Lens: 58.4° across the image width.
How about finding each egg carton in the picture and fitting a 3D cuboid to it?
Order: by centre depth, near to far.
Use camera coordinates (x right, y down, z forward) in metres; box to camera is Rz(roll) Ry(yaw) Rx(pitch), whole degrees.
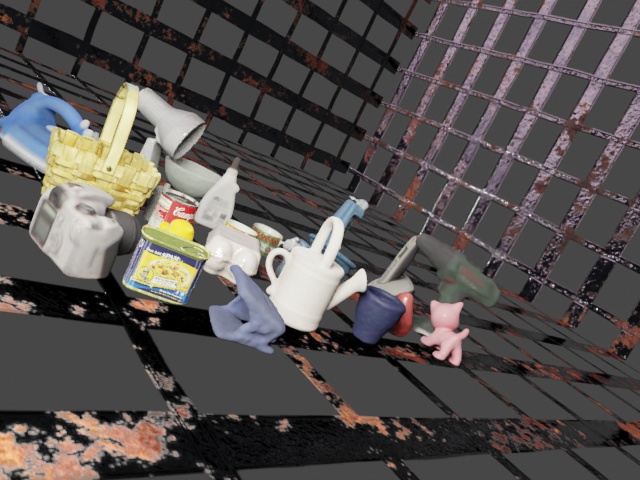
[{"bbox_3d":[-0.164,0.026,1.067,0.107,0.069,0.150,24,11,-14],"label":"egg carton"}]

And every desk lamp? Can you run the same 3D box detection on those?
[{"bbox_3d":[-0.408,-0.248,1.403,0.203,0.213,0.118,27,10,0],"label":"desk lamp"}]

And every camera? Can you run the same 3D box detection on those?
[{"bbox_3d":[-0.316,-0.017,0.818,0.142,0.101,0.137,34,13,35],"label":"camera"}]

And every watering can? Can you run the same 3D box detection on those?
[{"bbox_3d":[-0.003,0.052,0.987,0.173,0.194,0.100,19,13,-37],"label":"watering can"}]

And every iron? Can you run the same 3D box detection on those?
[{"bbox_3d":[-0.519,-0.210,1.146,0.257,0.141,0.119,31,11,22],"label":"iron"}]

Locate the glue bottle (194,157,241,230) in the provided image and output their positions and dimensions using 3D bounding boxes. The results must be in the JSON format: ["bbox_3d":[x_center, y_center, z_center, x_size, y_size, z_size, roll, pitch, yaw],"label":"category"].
[{"bbox_3d":[-0.218,-0.108,1.299,0.078,0.173,0.037,23,11,-21],"label":"glue bottle"}]

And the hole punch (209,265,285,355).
[{"bbox_3d":[-0.097,0.097,0.825,0.101,0.091,0.108,22,11,-24],"label":"hole punch"}]

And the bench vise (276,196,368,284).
[{"bbox_3d":[0.021,0.010,1.178,0.121,0.220,0.208,30,11,19],"label":"bench vise"}]

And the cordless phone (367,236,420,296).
[{"bbox_3d":[0.190,0.078,1.358,0.094,0.185,0.147,25,11,-10],"label":"cordless phone"}]

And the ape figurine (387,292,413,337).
[{"bbox_3d":[0.167,0.151,1.203,0.078,0.092,0.076,18,13,-38],"label":"ape figurine"}]

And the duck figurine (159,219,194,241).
[{"bbox_3d":[-0.232,0.011,0.928,0.104,0.086,0.078,32,12,27],"label":"duck figurine"}]

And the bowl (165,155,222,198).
[{"bbox_3d":[-0.339,-0.157,1.513,0.167,0.075,0.167,26,10,-5],"label":"bowl"}]

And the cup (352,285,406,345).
[{"bbox_3d":[0.107,0.145,1.076,0.091,0.095,0.118,32,12,28],"label":"cup"}]

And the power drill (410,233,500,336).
[{"bbox_3d":[0.281,0.121,1.307,0.229,0.208,0.075,26,10,-2],"label":"power drill"}]

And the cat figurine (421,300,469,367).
[{"bbox_3d":[0.273,0.186,1.221,0.067,0.118,0.127,22,11,-24],"label":"cat figurine"}]
